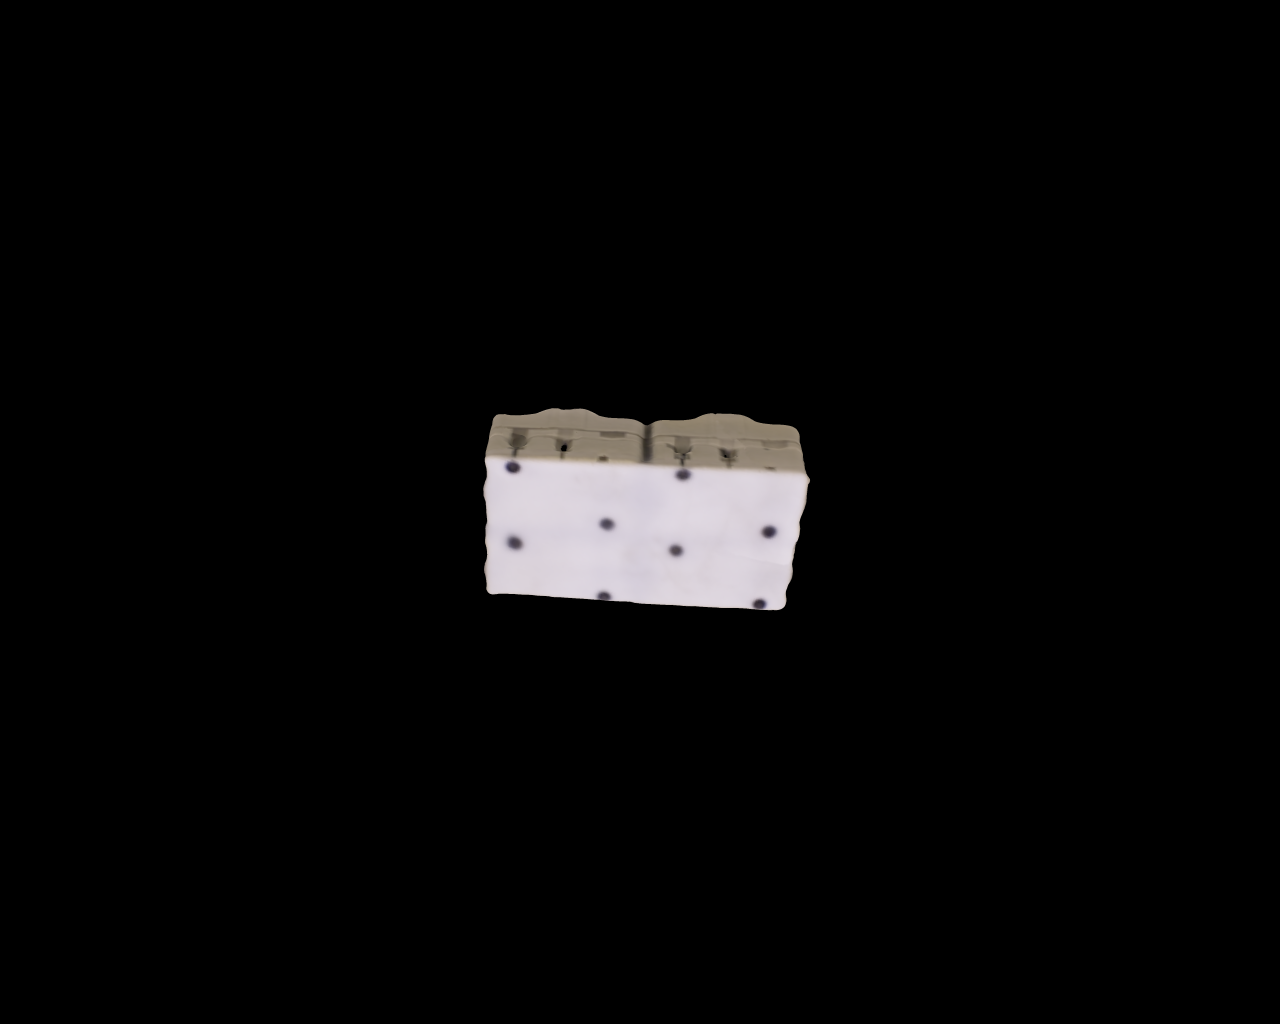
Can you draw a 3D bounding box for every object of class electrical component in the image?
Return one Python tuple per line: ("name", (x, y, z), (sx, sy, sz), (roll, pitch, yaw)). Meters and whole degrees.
("electrical component", (0.001, -0.003, 0.650), (0.186, 0.105, 0.060), (3, 35, -2))
